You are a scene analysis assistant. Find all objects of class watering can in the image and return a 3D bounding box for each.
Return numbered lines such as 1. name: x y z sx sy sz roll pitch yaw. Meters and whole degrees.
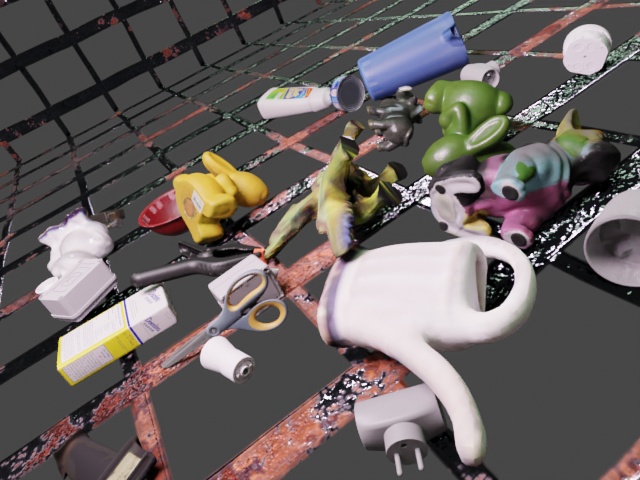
1. watering can: 0.095 0.075 0.522 0.223 0.102 0.353 -6 21 28

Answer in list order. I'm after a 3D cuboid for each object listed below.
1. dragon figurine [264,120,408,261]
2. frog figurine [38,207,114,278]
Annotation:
1. dragon figurine: 0.002 -0.040 0.786 0.239 0.121 0.419 -43 11 33
2. frog figurine: -0.494 0.034 1.070 0.138 0.120 0.162 -26 65 -19
